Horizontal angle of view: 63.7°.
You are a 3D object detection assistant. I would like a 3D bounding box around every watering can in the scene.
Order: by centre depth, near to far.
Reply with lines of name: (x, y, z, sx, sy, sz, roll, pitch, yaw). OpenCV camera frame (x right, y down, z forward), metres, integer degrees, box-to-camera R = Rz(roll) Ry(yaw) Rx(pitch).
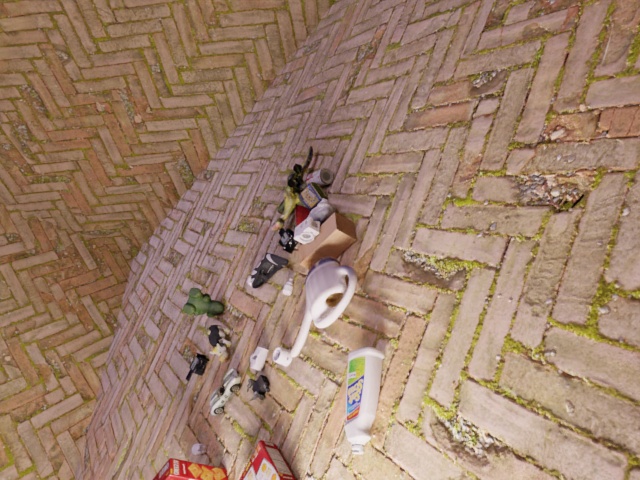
watering can: (-0.004, 0.198, 1.647, 0.343, 0.103, 0.229, -49, 30, 22)

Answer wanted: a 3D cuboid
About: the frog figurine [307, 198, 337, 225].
frog figurine: (0.006, -0.095, 1.879, 0.134, 0.123, 0.163, 103, 164, -54)

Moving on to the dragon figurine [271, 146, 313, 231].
dragon figurine: (-0.126, -0.205, 2.225, 0.238, 0.121, 0.420, -41, 24, 47)
